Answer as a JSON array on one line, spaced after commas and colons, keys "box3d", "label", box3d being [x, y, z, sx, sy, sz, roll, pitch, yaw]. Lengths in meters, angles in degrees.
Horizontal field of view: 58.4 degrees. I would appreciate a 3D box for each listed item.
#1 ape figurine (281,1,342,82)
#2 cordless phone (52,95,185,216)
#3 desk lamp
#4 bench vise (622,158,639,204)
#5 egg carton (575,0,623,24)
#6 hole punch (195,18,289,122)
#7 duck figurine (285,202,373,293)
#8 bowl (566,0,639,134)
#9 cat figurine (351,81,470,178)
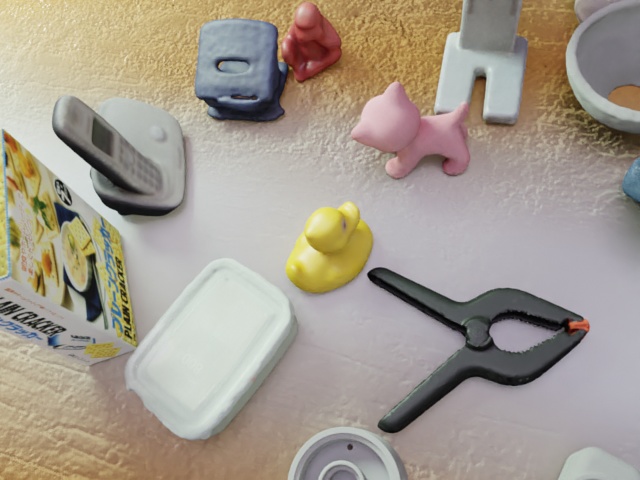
[{"box3d": [-0.012, -0.255, 0.715, 0.077, 0.092, 0.076, 11, 68, 16], "label": "ape figurine"}, {"box3d": [-0.225, -0.120, 0.640, 0.094, 0.185, 0.147, -13, 63, 5], "label": "cordless phone"}, {"box3d": [0.190, -0.271, 0.615, 0.117, 0.214, 0.203, 7, 67, 15], "label": "desk lamp"}, {"box3d": [0.372, -0.044, 0.469, 0.207, 0.220, 0.121, 33, 75, 23], "label": "bench vise"}, {"box3d": [0.375, -0.296, 0.673, 0.150, 0.069, 0.107, -4, 64, 9], "label": "egg carton"}, {"box3d": [-0.098, -0.209, 0.711, 0.108, 0.091, 0.101, 5, 66, 13], "label": "hole punch"}, {"box3d": [0.005, 0.002, 0.593, 0.104, 0.086, 0.077, -40, 64, -9], "label": "duck figurine"}, {"box3d": [0.347, -0.174, 0.617, 0.167, 0.075, 0.167, -4, 64, 9], "label": "bowl"}, {"box3d": [0.099, -0.122, 0.617, 0.127, 0.118, 0.067, -6, 64, 8], "label": "cat figurine"}]
